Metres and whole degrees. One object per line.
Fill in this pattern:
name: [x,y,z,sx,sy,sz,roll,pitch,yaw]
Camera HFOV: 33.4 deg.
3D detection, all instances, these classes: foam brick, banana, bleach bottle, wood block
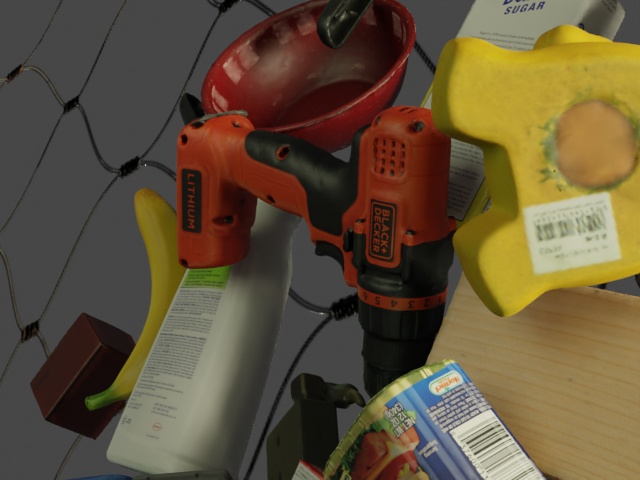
foam brick: [-0.184,0.108,0.850,0.078,0.051,0.053,-53,39,7]
banana: [-0.126,0.043,0.824,0.037,0.069,0.197,113,167,-54]
bleach bottle: [-0.063,0.050,0.753,0.103,0.068,0.250,2,66,48]
wood block: [0.151,0.081,0.485,0.206,0.090,0.091,12,75,50]

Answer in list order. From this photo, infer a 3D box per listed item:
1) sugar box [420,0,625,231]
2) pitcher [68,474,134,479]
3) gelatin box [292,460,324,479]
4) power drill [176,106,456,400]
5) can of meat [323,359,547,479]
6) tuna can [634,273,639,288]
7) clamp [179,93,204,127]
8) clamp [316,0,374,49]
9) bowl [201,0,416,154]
sugar box: [0.110,-0.082,0.668,0.093,0.048,0.176,23,80,50]
pitcher: [-0.217,0.245,0.748,0.243,0.149,0.144,-18,18,35]
gelatin box: [0.025,0.149,0.566,0.030,0.073,0.089,-65,10,-8]
power drill: [-0.004,0.001,0.655,0.188,0.057,0.184,14,109,34]
can of meat: [0.052,0.113,0.478,0.084,0.057,0.102,54,145,21]
tuna can: [0.201,0.007,0.527,0.086,0.033,0.086,-25,50,34]
clamp: [-0.069,-0.071,0.853,0.120,0.039,0.171,-30,51,38]
clamp: [0.055,-0.220,0.787,0.164,0.036,0.210,-24,42,1]
bowl: [-0.002,-0.109,0.767,0.162,0.055,0.162,-15,39,13]
